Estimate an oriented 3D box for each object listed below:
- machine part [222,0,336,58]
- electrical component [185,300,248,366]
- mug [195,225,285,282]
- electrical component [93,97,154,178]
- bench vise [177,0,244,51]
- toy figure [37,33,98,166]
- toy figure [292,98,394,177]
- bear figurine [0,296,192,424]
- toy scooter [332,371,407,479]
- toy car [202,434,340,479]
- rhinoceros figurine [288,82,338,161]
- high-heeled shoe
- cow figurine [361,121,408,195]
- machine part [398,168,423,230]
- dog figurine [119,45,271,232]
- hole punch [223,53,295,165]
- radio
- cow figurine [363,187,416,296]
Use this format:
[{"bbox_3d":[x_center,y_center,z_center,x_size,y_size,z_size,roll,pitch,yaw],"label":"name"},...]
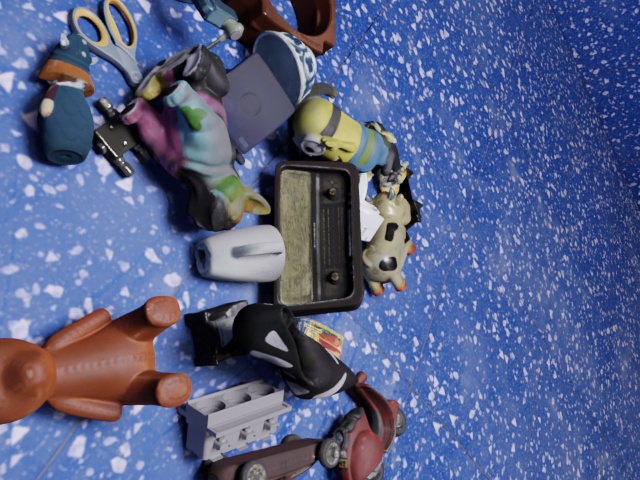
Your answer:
[{"bbox_3d":[-0.067,-0.406,0.900,0.201,0.087,0.201,18,66,-46],"label":"machine part"},{"bbox_3d":[-0.114,0.118,0.720,0.119,0.048,0.074,-15,91,-49],"label":"electrical component"},{"bbox_3d":[-0.106,0.022,0.722,0.107,0.110,0.080,-5,90,-36],"label":"mug"},{"bbox_3d":[-0.250,-0.127,0.662,0.094,0.021,0.063,56,45,-21],"label":"electrical component"},{"bbox_3d":[-0.179,-0.375,0.726,0.240,0.129,0.223,62,20,12],"label":"bench vise"},{"bbox_3d":[-0.286,-0.162,0.606,0.058,0.064,0.154,-3,73,-10],"label":"toy figure"},{"bbox_3d":[0.036,-0.157,0.845,0.180,0.082,0.089,15,67,-31],"label":"toy figure"},{"bbox_3d":[-0.244,0.122,0.520,0.195,0.132,0.120,8,67,-53],"label":"bear figurine"},{"bbox_3d":[0.070,0.292,0.855,0.184,0.075,0.135,-39,108,-50],"label":"toy scooter"},{"bbox_3d":[-0.058,0.293,0.702,0.202,0.089,0.053,9,71,-48],"label":"toy car"},{"bbox_3d":[-0.004,-0.177,0.911,0.112,0.073,0.190,-15,90,-50],"label":"rhinoceros figurine"},{"bbox_3d":[-0.010,0.136,0.677,0.248,0.145,0.086,20,50,-35],"label":"high-heeled shoe"},{"bbox_3d":[0.121,-0.154,1.025,0.167,0.098,0.068,43,44,-31],"label":"cow figurine"},{"bbox_3d":[0.174,-0.082,1.088,0.039,0.084,0.139,11,60,-19],"label":"machine part"},{"bbox_3d":[-0.146,-0.118,0.704,0.191,0.109,0.219,-79,148,-45],"label":"dog figurine"},{"bbox_3d":[-0.112,-0.196,0.788,0.142,0.092,0.116,55,49,-27],"label":"hole punch"},{"bbox_3d":[-0.002,-0.002,0.812,0.073,0.131,0.229,83,6,-76],"label":"radio"},{"bbox_3d":[0.122,-0.009,0.995,0.127,0.086,0.195,54,42,-33],"label":"cow figurine"}]
